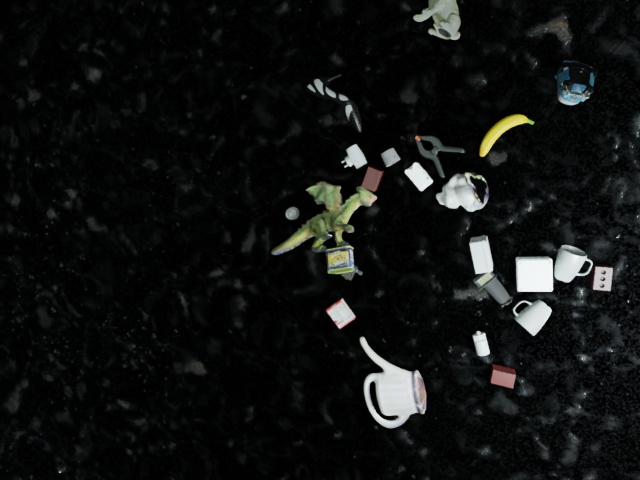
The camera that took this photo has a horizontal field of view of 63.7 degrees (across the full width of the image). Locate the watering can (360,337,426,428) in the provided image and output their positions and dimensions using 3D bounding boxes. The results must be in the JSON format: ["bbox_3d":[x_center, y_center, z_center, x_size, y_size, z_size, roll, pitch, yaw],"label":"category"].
[{"bbox_3d":[0.262,0.512,1.862,0.224,0.105,0.346,-9,95,16],"label":"watering can"}]

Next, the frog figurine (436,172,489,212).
[{"bbox_3d":[0.480,-0.153,1.731,0.137,0.125,0.157,51,144,-5],"label":"frog figurine"}]

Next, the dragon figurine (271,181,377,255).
[{"bbox_3d":[0.006,-0.093,1.855,0.409,0.120,0.247,-11,65,11],"label":"dragon figurine"}]
